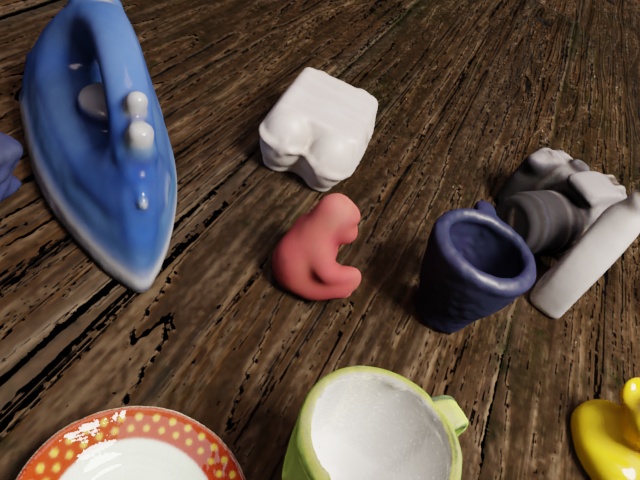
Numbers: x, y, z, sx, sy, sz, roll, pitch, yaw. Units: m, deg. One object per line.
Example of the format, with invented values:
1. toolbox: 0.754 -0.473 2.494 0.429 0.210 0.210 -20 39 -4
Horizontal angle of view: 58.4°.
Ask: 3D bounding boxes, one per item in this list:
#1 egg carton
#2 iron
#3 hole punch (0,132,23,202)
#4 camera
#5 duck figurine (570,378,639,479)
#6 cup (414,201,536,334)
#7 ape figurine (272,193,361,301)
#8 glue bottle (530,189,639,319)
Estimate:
1. egg carton: 0.001 -0.119 0.605 0.107 0.069 0.150 24 42 -2
2. iron: -0.162 -0.101 0.451 0.119 0.141 0.257 -7 51 -32
3. hole punch: -0.275 -0.063 0.394 0.109 0.091 0.101 20 42 -6
4. camera: 0.251 -0.039 0.625 0.137 0.100 0.143 -4 50 -30
5. duck figurine: 0.255 0.157 0.441 0.078 0.086 0.104 2 47 -25
6. cup: 0.124 0.026 0.501 0.092 0.095 0.118 23 42 -4
7. ape figurine: 0.004 0.002 0.468 0.076 0.092 0.077 7 45 -20
8. glue bottle: 0.267 0.000 0.540 0.037 0.173 0.078 38 43 14
